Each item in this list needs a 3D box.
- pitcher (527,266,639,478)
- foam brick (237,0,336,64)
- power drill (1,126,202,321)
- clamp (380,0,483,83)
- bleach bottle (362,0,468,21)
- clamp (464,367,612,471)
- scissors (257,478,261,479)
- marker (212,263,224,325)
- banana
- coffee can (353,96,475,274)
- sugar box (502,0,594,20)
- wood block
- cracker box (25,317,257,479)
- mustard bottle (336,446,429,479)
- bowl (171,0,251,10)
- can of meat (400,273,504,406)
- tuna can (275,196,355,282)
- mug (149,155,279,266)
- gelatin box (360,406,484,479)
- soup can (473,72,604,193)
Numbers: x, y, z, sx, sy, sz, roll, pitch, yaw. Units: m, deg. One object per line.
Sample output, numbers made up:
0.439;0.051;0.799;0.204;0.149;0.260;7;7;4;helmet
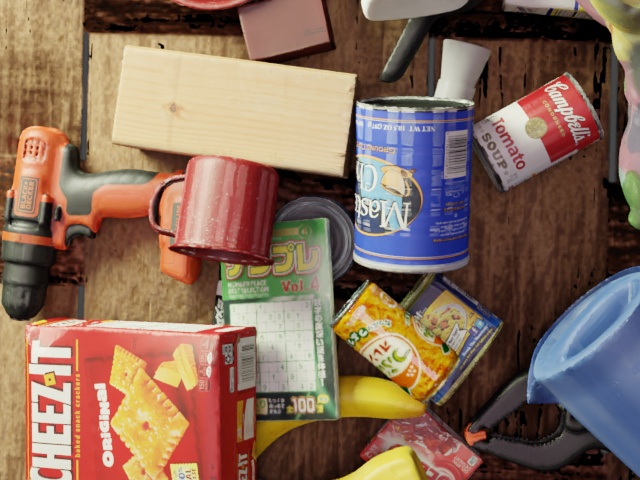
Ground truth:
0.307;0.141;0.882;0.243;0.149;0.144;45;58;-4;pitcher
-0.030;-0.194;0.977;0.078;0.051;0.053;-11;91;6;foam brick
-0.204;-0.007;0.994;0.187;0.057;0.184;7;91;6;power drill
0.099;-0.221;0.970;0.171;0.039;0.120;-22;89;5;clamp
0.062;-0.321;0.939;0.102;0.068;0.251;-9;73;-12;bleach bottle
0.237;0.163;0.963;0.210;0.036;0.164;-20;88;2;clamp
-0.060;0.252;0.993;0.201;0.016;0.096;26;103;0;scissors
-0.091;0.070;1.004;0.020;0.020;0.121;7;92;5;marker
-0.002;0.160;0.979;0.198;0.037;0.069;-24;109;19;banana
0.081;-0.051;0.930;0.103;0.102;0.140;2;103;6;coffee can
0.256;-0.244;0.952;0.176;0.048;0.093;8;93;9;sugar box
-0.071;-0.115;0.964;0.206;0.090;0.091;9;93;5;wood block
-0.163;0.156;0.954;0.214;0.072;0.164;0;90;26;cracker box
0.011;0.260;0.950;0.192;0.058;0.096;-22;100;9;mustard bottle
-0.091;-0.284;0.977;0.162;0.055;0.162;0;87;8;bowl
0.104;0.086;0.966;0.084;0.057;0.102;38;94;2;can of meat
-0.006;0.001;0.987;0.086;0.033;0.086;0;91;5;tuna can
-0.091;-0.026;0.926;0.117;0.093;0.081;6;82;13;mug
0.093;0.199;0.982;0.089;0.030;0.073;42;95;4;gelatin box
0.190;-0.095;0.949;0.102;0.068;0.068;-29;88;6;soup can
